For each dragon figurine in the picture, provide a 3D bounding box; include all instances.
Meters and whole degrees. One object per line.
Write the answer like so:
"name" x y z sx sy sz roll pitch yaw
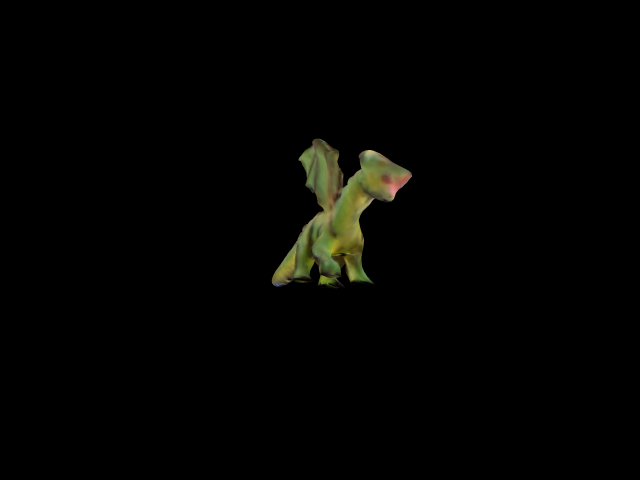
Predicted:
"dragon figurine" 0.003 -0.043 0.850 0.122 0.244 0.408 5 -9 -31
